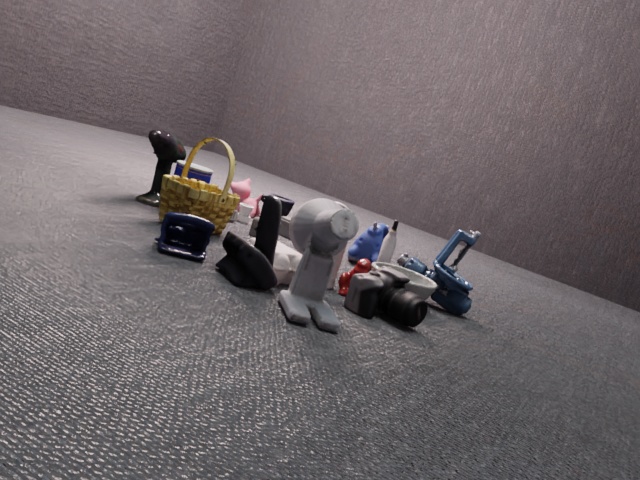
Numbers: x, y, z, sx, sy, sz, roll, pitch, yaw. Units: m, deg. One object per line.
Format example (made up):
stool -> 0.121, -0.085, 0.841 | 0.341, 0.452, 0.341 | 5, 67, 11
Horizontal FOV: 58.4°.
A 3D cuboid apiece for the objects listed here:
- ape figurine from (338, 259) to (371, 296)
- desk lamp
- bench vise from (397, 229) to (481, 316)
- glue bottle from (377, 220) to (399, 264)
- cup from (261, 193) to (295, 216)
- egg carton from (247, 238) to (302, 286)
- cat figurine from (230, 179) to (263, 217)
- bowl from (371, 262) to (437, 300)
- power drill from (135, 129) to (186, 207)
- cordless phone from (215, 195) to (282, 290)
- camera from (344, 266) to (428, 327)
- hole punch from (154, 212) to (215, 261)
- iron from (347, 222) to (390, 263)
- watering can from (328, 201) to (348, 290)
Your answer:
ape figurine -> 0.088, 0.086, 1.298 | 0.077, 0.092, 0.076 | 24, 11, 31
desk lamp -> 0.003, 0.033, 1.069 | 0.118, 0.213, 0.203 | 15, 10, -17
bench vise -> 0.308, 0.063, 1.453 | 0.207, 0.220, 0.121 | 17, 9, -3
glue bottle -> 0.183, 0.027, 1.568 | 0.037, 0.173, 0.078 | 18, 9, 2
cup -> -0.152, -0.103, 1.932 | 0.118, 0.095, 0.091 | 13, 10, -27
egg carton -> -0.100, 0.046, 1.240 | 0.108, 0.069, 0.149 | 8, 13, -46
cat figurine -> -0.250, -0.148, 1.936 | 0.127, 0.118, 0.067 | 21, 10, 18
bowl -> 0.193, 0.114, 1.386 | 0.167, 0.075, 0.167 | 18, 9, -3
power drill -> -0.444, -0.202, 1.601 | 0.075, 0.208, 0.230 | 18, 9, 2
cordless phone -> -0.127, -0.007, 1.138 | 0.094, 0.185, 0.147 | 10, 12, -40
camera -> 0.149, 0.118, 1.196 | 0.144, 0.101, 0.136 | 9, 13, -45
hole punch -> -0.281, -0.017, 1.195 | 0.109, 0.091, 0.101 | 15, 10, -19
iron -> 0.176, 0.009, 1.762 | 0.118, 0.141, 0.259 | 21, 10, 17
watering can -> 0.010, 0.004, 1.308 | 0.101, 0.194, 0.172 | 15, 10, -19
